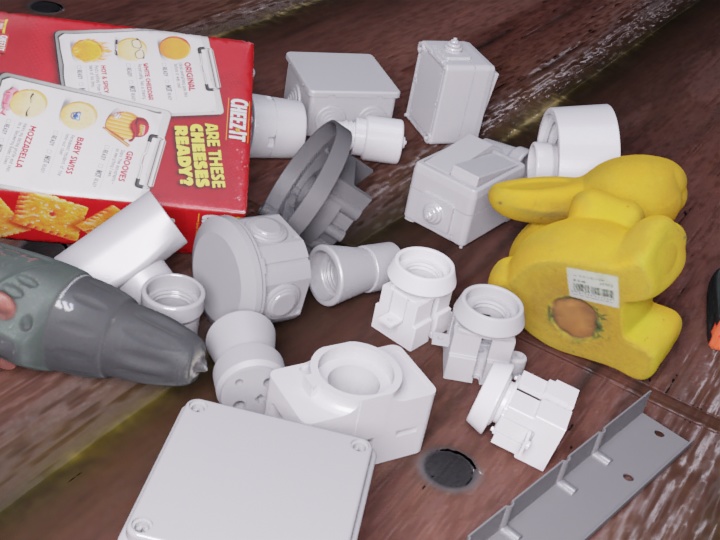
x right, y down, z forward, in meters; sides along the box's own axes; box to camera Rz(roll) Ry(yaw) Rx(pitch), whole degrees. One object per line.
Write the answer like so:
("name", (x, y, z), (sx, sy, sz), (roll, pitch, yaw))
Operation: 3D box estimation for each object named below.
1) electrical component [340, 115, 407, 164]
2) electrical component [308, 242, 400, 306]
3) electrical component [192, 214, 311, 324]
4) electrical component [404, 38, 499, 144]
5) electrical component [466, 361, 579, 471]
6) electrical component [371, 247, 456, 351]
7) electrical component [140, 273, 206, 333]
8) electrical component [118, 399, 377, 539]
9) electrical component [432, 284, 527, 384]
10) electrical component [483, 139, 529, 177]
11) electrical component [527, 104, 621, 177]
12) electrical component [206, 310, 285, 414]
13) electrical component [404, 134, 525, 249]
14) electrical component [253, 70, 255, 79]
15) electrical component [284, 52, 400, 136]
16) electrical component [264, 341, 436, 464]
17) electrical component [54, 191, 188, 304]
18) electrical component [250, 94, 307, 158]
("electrical component", (0.005, -0.118, 0.959), (0.078, 0.040, 0.040), (7, 33, -6))
("electrical component", (0.000, 0.000, 0.778), (0.065, 0.044, 0.044), (-9, 37, -36))
("electrical component", (-0.074, 0.002, 0.717), (0.051, 0.080, 0.080), (-11, 38, -37))
("electrical component", (0.089, -0.174, 1.017), (0.061, 0.096, 0.061), (-4, 36, -22))
("electrical component", (0.100, 0.087, 0.669), (0.055, 0.048, 0.066), (26, 35, 8))
("electrical component", (0.040, 0.018, 0.747), (0.048, 0.055, 0.066), (32, 38, 29))
("electrical component", (-0.121, 0.032, 0.687), (0.040, 0.046, 0.040), (8, 33, -5))
("electrical component", (-0.055, 0.128, 0.549), (0.109, 0.056, 0.108), (13, 33, 3))
("electrical component", (0.083, 0.043, 0.721), (0.066, 0.055, 0.048), (10, 33, -2))
("electrical component", (0.128, -0.095, 0.962), (0.046, 0.040, 0.040), (24, 35, 30))
("electrical component", (0.174, -0.086, 0.903), (0.060, 0.108, 0.108), (2, 33, -3))
("electrical component", (-0.070, 0.058, 0.663), (0.045, 0.045, 0.055), (0, 35, -17))
("electrical component", (0.084, -0.066, 0.883), (0.062, 0.061, 0.096), (30, 37, 27))
("electrical component", (-0.119, -0.156, 0.966), (0.045, 0.055, 0.045), (8, 33, -5))
("electrical component", (-0.020, -0.165, 1.016), (0.100, 0.048, 0.099), (-2, 35, -20))
("electrical component", (-0.007, 0.081, 0.637), (0.089, 0.055, 0.050), (-10, 38, -29))
("electrical component", (-0.148, 0.001, 0.715), (0.077, 0.044, 0.079), (-36, 90, -6))
("electrical component", (-0.076, -0.123, 0.931), (0.047, 0.055, 0.055), (2, 34, -21))
